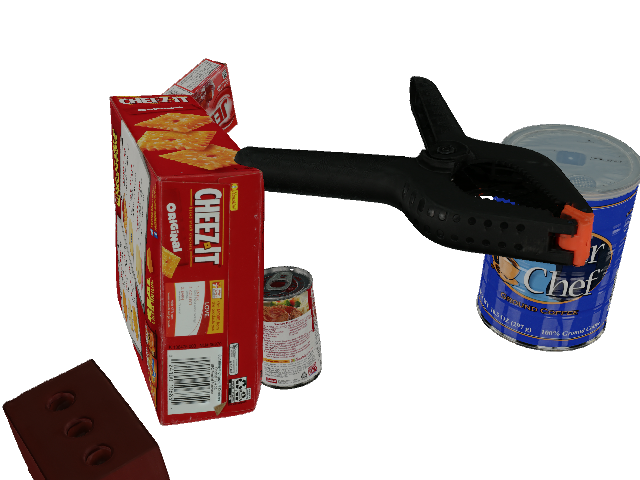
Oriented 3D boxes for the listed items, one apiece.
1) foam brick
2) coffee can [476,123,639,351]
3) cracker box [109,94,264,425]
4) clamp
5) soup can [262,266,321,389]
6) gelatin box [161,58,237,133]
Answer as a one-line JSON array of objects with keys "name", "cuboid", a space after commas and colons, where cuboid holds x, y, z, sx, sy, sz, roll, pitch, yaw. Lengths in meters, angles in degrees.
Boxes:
[{"name": "foam brick", "cuboid": [-0.114, 0.109, 0.529, 0.052, 0.051, 0.078, -27, 42, -24]}, {"name": "coffee can", "cuboid": [0.177, -0.003, 0.804, 0.103, 0.140, 0.103, 2, 33, -1]}, {"name": "cracker box", "cuboid": [-0.096, 0.001, 0.731, 0.072, 0.164, 0.214, -4, 21, -17]}, {"name": "clamp", "cuboid": [0.061, -0.035, 0.618, 0.164, 0.036, 0.210, -23, 38, -27]}, {"name": "soup can", "cuboid": [-0.036, 0.085, 1.042, 0.068, 0.102, 0.068, -5, 24, 2]}, {"name": "gelatin box", "cuboid": [-0.119, -0.119, 1.015, 0.030, 0.073, 0.089, 23, 52, 27]}]
